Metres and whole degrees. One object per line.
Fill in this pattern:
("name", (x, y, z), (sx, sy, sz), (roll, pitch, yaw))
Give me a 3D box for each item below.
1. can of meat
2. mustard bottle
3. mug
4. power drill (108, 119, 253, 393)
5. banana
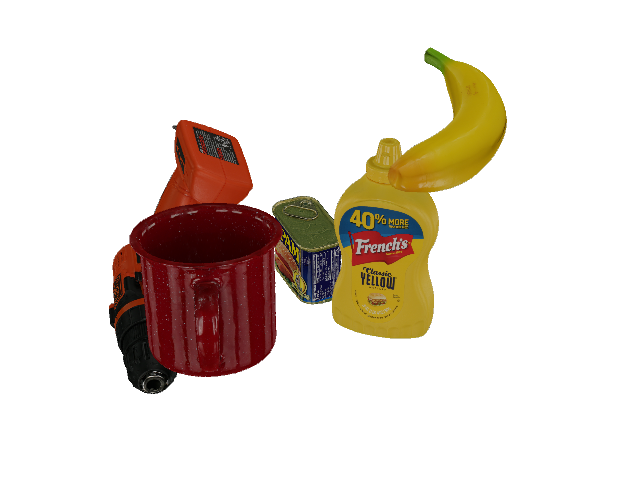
("can of meat", (-0.015, 0.012, 1.217), (0.057, 0.084, 0.102), (-15, 39, -21))
("mustard bottle", (0.061, -0.004, 0.993), (0.096, 0.192, 0.058), (9, 28, 16))
("mug", (-0.068, 0.036, 0.656), (0.093, 0.081, 0.117), (-4, 25, -6))
("power drill", (-0.120, 0.010, 0.877), (0.057, 0.188, 0.184), (18, 26, -26))
("banana", (0.093, -0.078, 0.738), (0.069, 0.037, 0.197), (10, 33, 7))
